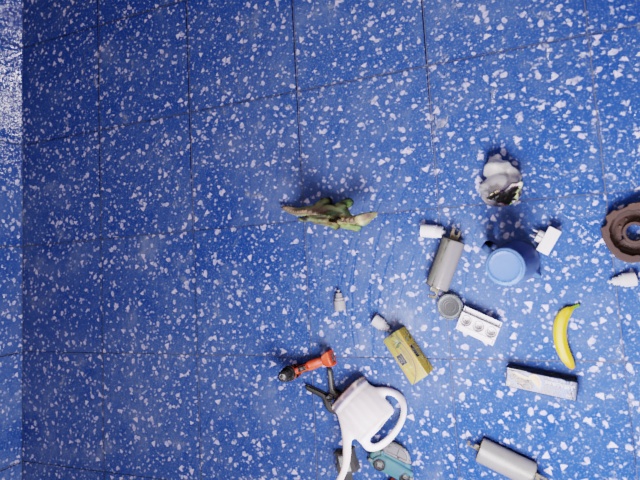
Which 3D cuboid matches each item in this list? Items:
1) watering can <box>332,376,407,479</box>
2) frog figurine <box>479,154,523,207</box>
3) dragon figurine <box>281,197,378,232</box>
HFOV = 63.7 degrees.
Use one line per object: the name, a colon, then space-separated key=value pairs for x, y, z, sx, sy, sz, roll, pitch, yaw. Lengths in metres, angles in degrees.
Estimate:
watering can: x=0.124 y=0.608 z=1.707 sx=0.350 sy=0.102 sz=0.227 roll=-41 pitch=62 yaw=-12
frog figurine: x=0.569 y=-0.188 z=1.642 sx=0.136 sy=0.121 sz=0.163 roll=-37 pitch=38 yaw=25
dragon figurine: x=0.005 y=-0.090 z=1.781 sx=0.410 sy=0.243 sz=0.122 roll=4 pitch=94 yaw=21
